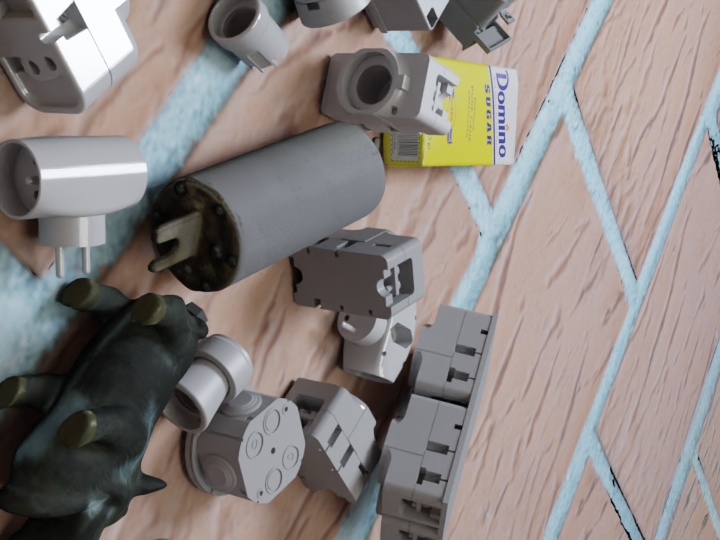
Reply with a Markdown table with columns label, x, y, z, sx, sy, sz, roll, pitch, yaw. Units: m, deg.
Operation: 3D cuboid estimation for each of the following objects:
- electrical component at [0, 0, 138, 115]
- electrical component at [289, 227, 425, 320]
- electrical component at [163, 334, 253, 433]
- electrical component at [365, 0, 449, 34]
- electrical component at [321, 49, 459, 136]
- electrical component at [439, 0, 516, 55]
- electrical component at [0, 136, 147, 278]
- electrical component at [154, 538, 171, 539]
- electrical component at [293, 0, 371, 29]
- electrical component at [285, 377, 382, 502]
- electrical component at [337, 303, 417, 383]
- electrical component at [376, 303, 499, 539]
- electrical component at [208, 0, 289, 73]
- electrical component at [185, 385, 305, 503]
| label | x | y | z | sx | sy | sz | roll | pitch | yaw |
| --- | --- | --- | --- | --- | --- | --- | --- | --- | --- |
| electrical component | -0.164 | -0.139 | 0.577 | 0.059 | 0.054 | 0.095 | -53 | 137 | -36 |
| electrical component | 0.000 | 0.000 | 0.815 | 0.056 | 0.089 | 0.050 | -29 | 120 | -50 |
| electrical component | -0.104 | 0.075 | 0.718 | 0.055 | 0.045 | 0.045 | -46 | 132 | -42 |
| electrical component | 0.037 | -0.262 | 0.847 | 0.108 | 0.056 | 0.108 | -62 | 141 | -27 |
| electrical component | 0.020 | -0.135 | 0.818 | 0.056 | 0.089 | 0.050 | 18 | 82 | -56 |
| electrical component | 0.102 | -0.232 | 0.932 | 0.081 | 0.064 | 0.042 | 48 | 43 | 3 |
| electrical component | -0.163 | -0.035 | 0.608 | 0.077 | 0.044 | 0.079 | -13 | 107 | -54 |
| electrical component | -0.123 | 0.230 | 0.721 | 0.077 | 0.043 | 0.079 | 49 | 57 | -48 |
| electrical component | -0.025 | -0.208 | 0.770 | 0.055 | 0.055 | 0.047 | -53 | 133 | -36 |
| electrical component | -0.024 | 0.130 | 0.841 | 0.055 | 0.050 | 0.089 | -57 | 139 | -32 |
| electrical component | 0.008 | 0.046 | 0.877 | 0.079 | 0.043 | 0.077 | 32 | 70 | -53 |
| electrical component | 0.064 | 0.133 | 0.913 | 0.105 | 0.060 | 0.186 | 91 | 16 | -51 |
| electrical component | -0.073 | -0.159 | 0.722 | 0.046 | 0.040 | 0.040 | 40 | 64 | -58 |
| electrical component | -0.080 | 0.122 | 0.756 | 0.080 | 0.051 | 0.080 | -16 | 109 | -54 |
